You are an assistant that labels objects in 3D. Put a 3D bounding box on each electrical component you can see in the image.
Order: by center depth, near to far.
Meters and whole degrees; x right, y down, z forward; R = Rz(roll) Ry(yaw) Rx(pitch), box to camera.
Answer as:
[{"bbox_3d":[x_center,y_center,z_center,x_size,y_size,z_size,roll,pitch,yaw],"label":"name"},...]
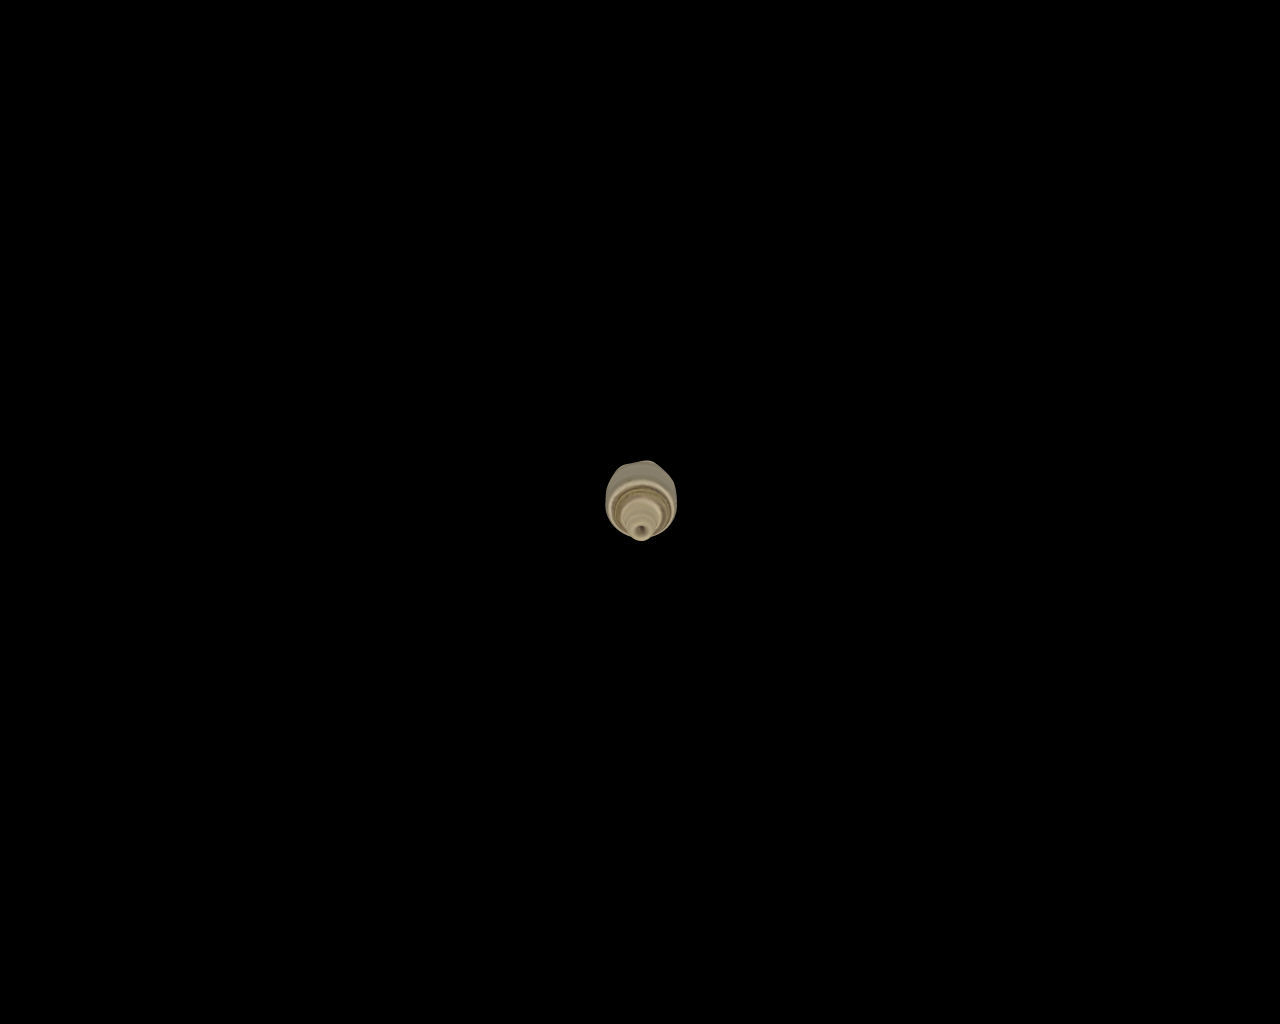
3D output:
[{"bbox_3d":[0.001,-0.003,0.650,0.043,0.043,0.062,0,27,0],"label":"electrical component"}]
